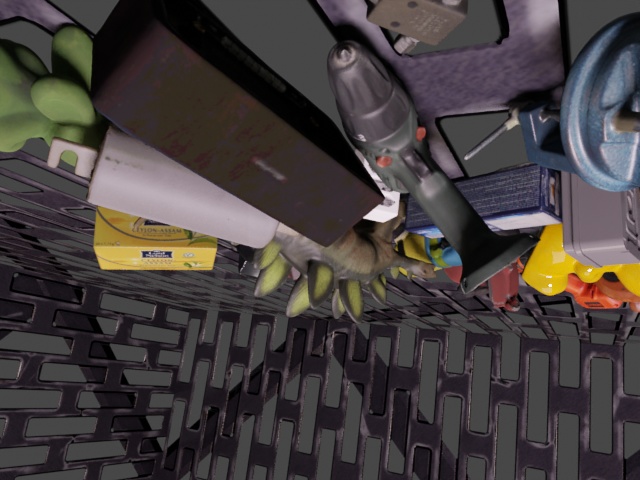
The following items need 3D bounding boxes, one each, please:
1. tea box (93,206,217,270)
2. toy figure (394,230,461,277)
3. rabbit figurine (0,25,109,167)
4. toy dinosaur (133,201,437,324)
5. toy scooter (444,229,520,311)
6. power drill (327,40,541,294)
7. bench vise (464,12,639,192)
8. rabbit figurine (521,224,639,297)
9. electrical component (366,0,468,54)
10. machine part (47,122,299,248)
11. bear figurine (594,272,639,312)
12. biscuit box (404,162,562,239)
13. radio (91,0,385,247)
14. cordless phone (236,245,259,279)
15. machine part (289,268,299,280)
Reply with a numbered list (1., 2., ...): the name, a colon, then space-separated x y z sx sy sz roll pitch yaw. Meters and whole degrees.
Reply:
1. tea box: -0.242 0.000 0.804 0.170 0.068 0.098 1 158 -14
2. toy figure: 0.189 0.012 0.872 0.082 0.089 0.180 23 163 -30
3. rabbit figurine: -0.260 -0.131 0.497 0.170 0.121 0.159 22 143 -37
4. toy dinosaur: -0.001 -0.002 0.684 0.471 0.198 0.105 22 156 -36
5. toy scooter: 0.275 0.055 0.890 0.075 0.135 0.184 -13 174 -24
6. power drill: 0.093 -0.052 0.474 0.207 0.086 0.232 48 -175 16
7. bench vise: 0.225 -0.062 0.390 0.129 0.223 0.241 -29 -157 -9
8. rabbit figurine: 0.367 0.006 0.673 0.173 0.122 0.162 30 143 17
9. electrical component: 0.064 -0.160 0.367 0.063 0.021 0.094 12 167 -17
10. machine part: -0.122 -0.049 0.505 0.243 0.079 0.079 17 164 -23
11. bear figurine: 0.480 0.042 0.779 0.196 0.120 0.132 7 155 -41
12. biscuit box: 0.201 -0.045 0.684 0.059 0.063 0.203 17 164 -38
13. radio: -0.058 -0.094 0.419 0.073 0.131 0.229 -41 136 17
14. cordless phone: -0.075 0.027 1.150 0.184 0.089 0.146 -17 152 35
15. machine part: -0.014 0.006 0.861 0.179 0.056 0.179 -13 -165 4
